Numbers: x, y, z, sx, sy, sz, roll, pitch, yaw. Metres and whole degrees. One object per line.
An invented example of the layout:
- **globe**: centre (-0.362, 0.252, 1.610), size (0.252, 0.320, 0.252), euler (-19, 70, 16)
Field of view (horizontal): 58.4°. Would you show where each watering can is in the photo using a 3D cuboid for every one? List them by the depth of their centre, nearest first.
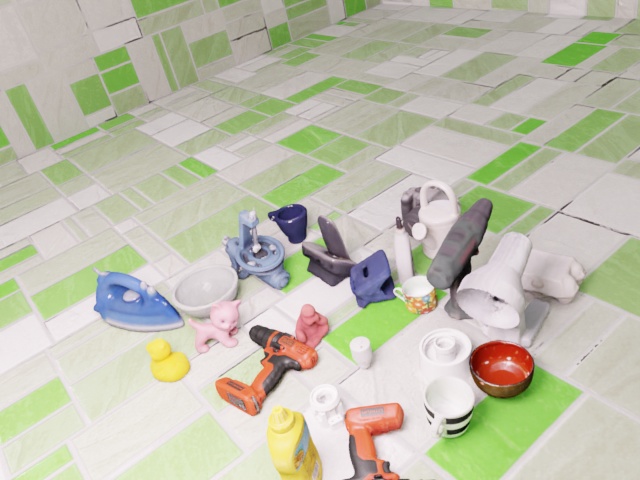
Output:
- **watering can**: centre (0.283, -0.050, 1.358), size (0.100, 0.194, 0.173), euler (2, 37, 22)

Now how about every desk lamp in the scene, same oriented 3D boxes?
- **desk lamp**: centre (0.352, 0.105, 1.089), size (0.117, 0.214, 0.204), euler (14, 43, 35)

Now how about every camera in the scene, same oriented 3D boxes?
- **camera**: centre (0.261, -0.077, 1.490), size (0.142, 0.101, 0.137), euler (18, 45, 39)

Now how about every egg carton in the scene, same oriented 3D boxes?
- **egg carton**: centre (0.477, 0.076, 1.215), size (0.149, 0.069, 0.107), euler (14, 43, 35)

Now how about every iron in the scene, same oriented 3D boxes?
- **iron**: centre (-0.451, 0.137, 1.403), size (0.257, 0.142, 0.119), euler (7, 39, 29)

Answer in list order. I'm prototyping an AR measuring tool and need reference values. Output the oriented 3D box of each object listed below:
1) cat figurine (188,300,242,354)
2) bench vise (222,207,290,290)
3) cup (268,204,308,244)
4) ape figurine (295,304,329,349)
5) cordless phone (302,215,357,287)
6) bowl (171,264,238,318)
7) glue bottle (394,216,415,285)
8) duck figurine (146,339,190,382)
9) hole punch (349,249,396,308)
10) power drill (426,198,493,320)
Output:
- **cat figurine**: centre (-0.230, 0.182, 1.277), size (0.127, 0.118, 0.067), euler (-13, 34, 2)
- **bench vise**: centre (-0.183, 0.016, 1.410), size (0.206, 0.220, 0.122), euler (5, 38, 26)
- **cup**: centre (-0.084, -0.038, 1.565), size (0.117, 0.095, 0.092), euler (3, 37, 24)
- **ape figurine**: centre (-0.022, 0.177, 1.230), size (0.078, 0.092, 0.076), euler (-17, 34, -4)
- **cordless phone**: centre (0.013, 0.005, 1.385), size (0.094, 0.185, 0.147), euler (-36, 39, -28)
- **bowl**: centre (-0.271, 0.137, 1.397), size (0.167, 0.075, 0.167), euler (-10, 34, 7)
- **glue bottle**: centre (0.190, 0.018, 1.311), size (0.037, 0.173, 0.078), euler (-5, 35, 14)
- **duck figurine**: centre (-0.335, 0.253, 1.241), size (0.104, 0.086, 0.078), euler (13, 42, 35)
- **hole punch**: centre (0.116, 0.087, 1.313), size (0.101, 0.091, 0.108), euler (-13, 34, 2)
- **power drill**: centre (0.301, 0.051, 1.190), size (0.075, 0.209, 0.230), euler (15, 43, 36)
